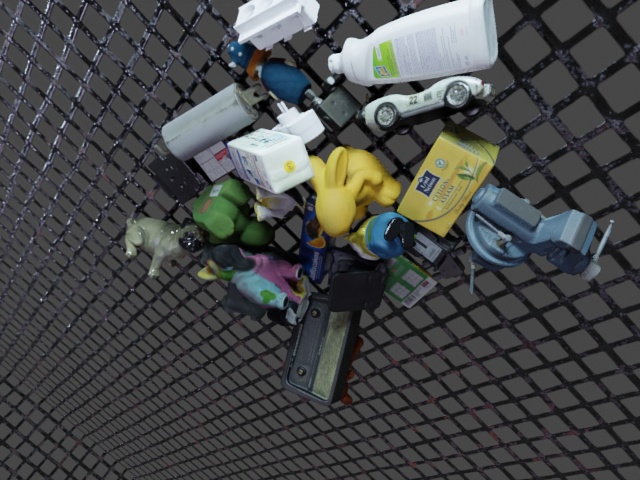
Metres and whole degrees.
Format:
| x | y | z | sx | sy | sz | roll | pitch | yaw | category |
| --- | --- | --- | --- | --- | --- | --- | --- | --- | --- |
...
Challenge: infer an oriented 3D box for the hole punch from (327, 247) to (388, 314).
| x | y | z | sx | sy | sz | roll | pitch | yaw | category |
| --- | --- | --- | --- | --- | --- | --- | --- | --- | --- |
| 0.070 | 0.079 | 1.088 | 0.116 | 0.092 | 0.142 | 0 | 125 | -8 | hole punch |

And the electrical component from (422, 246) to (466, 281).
| x | y | z | sx | sy | sz | roll | pitch | yaw | category |
| --- | --- | --- | --- | --- | --- | --- | --- | --- | --- |
| 0.242 | 0.044 | 1.016 | 0.094 | 0.021 | 0.063 | -27 | 109 | 40 | electrical component |

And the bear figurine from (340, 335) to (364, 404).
| x | y | z | sx | sy | sz | roll | pitch | yaw | category |
| --- | --- | --- | --- | --- | --- | --- | --- | --- | --- |
| 0.039 | 0.311 | 1.303 | 0.120 | 0.132 | 0.195 | 15 | 149 | 20 | bear figurine |

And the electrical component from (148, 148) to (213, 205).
| x | y | z | sx | sy | sz | roll | pitch | yaw | category |
| --- | --- | --- | --- | --- | --- | --- | --- | --- | --- |
| -0.296 | -0.143 | 1.147 | 0.134 | 0.058 | 0.114 | -27 | 107 | 41 | electrical component |

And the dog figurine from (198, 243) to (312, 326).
| x | y | z | sx | sy | sz | roll | pitch | yaw | category |
| --- | --- | --- | --- | --- | --- | --- | --- | --- | --- |
| -0.139 | 0.083 | 1.116 | 0.219 | 0.108 | 0.191 | 18 | 154 | 21 | dog figurine |

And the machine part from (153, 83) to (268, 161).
| x | y | z | sx | sy | sz | roll | pitch | yaw | category |
| --- | --- | --- | --- | --- | --- | --- | --- | --- | --- |
| -0.201 | -0.214 | 0.985 | 0.243 | 0.079 | 0.079 | -26 | 111 | 18 | machine part |

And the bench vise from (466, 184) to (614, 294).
| x | y | z | sx | sy | sz | roll | pitch | yaw | category |
| --- | --- | --- | --- | --- | --- | --- | --- | --- | --- |
| 0.325 | 0.007 | 0.879 | 0.224 | 0.129 | 0.240 | 23 | 156 | -3 | bench vise |

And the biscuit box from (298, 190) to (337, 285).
| x | y | z | sx | sy | sz | roll | pitch | yaw | category |
| --- | --- | --- | --- | --- | --- | --- | --- | --- | --- |
| -0.002 | -0.003 | 1.090 | 0.063 | 0.059 | 0.202 | 21 | 133 | 14 | biscuit box |

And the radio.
| x | y | z | sx | sy | sz | roll | pitch | yaw | category |
| --- | --- | --- | --- | --- | --- | --- | --- | --- | --- |
| 0.003 | 0.229 | 1.175 | 0.131 | 0.073 | 0.229 | 13 | 86 | 24 | radio |

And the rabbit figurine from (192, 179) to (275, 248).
| x | y | z | sx | sy | sz | roll | pitch | yaw | category |
| --- | --- | --- | --- | --- | --- | --- | --- | --- | --- |
| -0.180 | -0.029 | 1.129 | 0.170 | 0.121 | 0.159 | 35 | 152 | -34 | rabbit figurine |

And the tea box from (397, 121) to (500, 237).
| x | y | z | sx | sy | sz | roll | pitch | yaw | category |
| --- | --- | --- | --- | --- | --- | --- | --- | --- | --- |
| 0.209 | -0.098 | 0.888 | 0.098 | 0.068 | 0.169 | 28 | 135 | 6 | tea box |

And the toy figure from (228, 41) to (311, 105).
| x | y | z | sx | sy | sz | roll | pitch | yaw | category |
| --- | --- | --- | --- | --- | --- | --- | --- | --- | --- |
| -0.089 | -0.287 | 0.913 | 0.154 | 0.064 | 0.058 | 35 | 172 | 7 | toy figure |

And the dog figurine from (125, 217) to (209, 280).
| x | y | z | sx | sy | sz | roll | pitch | yaw | category |
| --- | --- | --- | --- | --- | --- | --- | --- | --- | --- |
| -0.357 | -0.021 | 1.266 | 0.172 | 0.121 | 0.190 | 44 | 120 | -14 | dog figurine |

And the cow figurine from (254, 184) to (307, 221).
| x | y | z | sx | sy | sz | roll | pitch | yaw | category |
| --- | --- | --- | --- | --- | --- | --- | --- | --- | --- |
| -0.077 | -0.081 | 1.032 | 0.098 | 0.167 | 0.068 | -2 | 103 | -6 | cow figurine |

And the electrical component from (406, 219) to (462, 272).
| x | y | z | sx | sy | sz | roll | pitch | yaw | category |
| --- | --- | --- | --- | --- | --- | --- | --- | --- | --- |
| 0.187 | -0.009 | 0.970 | 0.119 | 0.048 | 0.074 | 41 | 135 | 10 | electrical component |

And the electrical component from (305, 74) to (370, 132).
| x | y | z | sx | sy | sz | roll | pitch | yaw | category |
| --- | --- | --- | --- | --- | --- | --- | --- | --- | --- |
| 0.035 | -0.227 | 0.887 | 0.102 | 0.078 | 0.045 | 49 | 157 | -6 | electrical component |

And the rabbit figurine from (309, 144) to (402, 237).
| x | y | z | sx | sy | sz | roll | pitch | yaw | category |
| --- | --- | --- | --- | --- | --- | --- | --- | --- | --- |
| 0.047 | -0.083 | 0.920 | 0.122 | 0.173 | 0.162 | -7 | 126 | 38 | rabbit figurine |

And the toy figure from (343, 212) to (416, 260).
| x | y | z | sx | sy | sz | roll | pitch | yaw | category |
| --- | --- | --- | --- | --- | --- | --- | --- | --- | --- |
| 0.115 | -0.009 | 0.960 | 0.082 | 0.089 | 0.180 | 51 | 162 | -5 | toy figure |

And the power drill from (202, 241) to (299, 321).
| x | y | z | sx | sy | sz | roll | pitch | yaw | category |
| --- | --- | --- | --- | --- | --- | --- | --- | --- | --- |
| -0.156 | 0.092 | 1.239 | 0.232 | 0.086 | 0.207 | 12 | 136 | 6 | power drill |

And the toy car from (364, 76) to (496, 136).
| x | y | z | sx | sy | sz | roll | pitch | yaw | category |
| --- | --- | --- | --- | --- | --- | --- | --- | --- | --- |
| 0.165 | -0.205 | 0.820 | 0.202 | 0.073 | 0.056 | -9 | 84 | 34 | toy car |
